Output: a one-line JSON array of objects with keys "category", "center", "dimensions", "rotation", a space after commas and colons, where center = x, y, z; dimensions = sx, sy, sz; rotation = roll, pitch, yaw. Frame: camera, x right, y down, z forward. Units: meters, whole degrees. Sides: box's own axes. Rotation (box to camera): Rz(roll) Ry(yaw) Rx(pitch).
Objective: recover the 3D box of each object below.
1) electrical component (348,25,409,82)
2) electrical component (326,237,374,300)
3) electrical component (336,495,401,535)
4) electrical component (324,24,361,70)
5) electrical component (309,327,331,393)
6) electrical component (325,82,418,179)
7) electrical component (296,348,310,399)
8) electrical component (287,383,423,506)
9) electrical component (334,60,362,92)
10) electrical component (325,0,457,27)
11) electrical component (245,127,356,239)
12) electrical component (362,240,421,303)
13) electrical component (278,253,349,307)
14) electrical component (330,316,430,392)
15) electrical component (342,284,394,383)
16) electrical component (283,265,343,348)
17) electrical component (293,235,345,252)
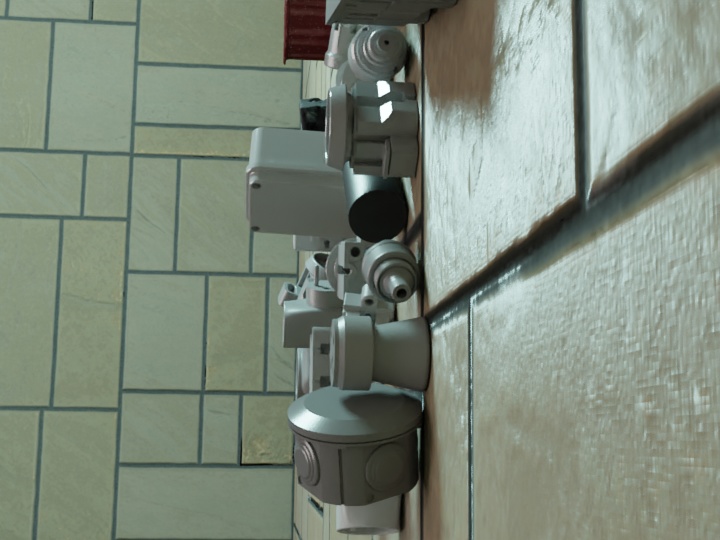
[{"category": "electrical component", "center": [0.014, -0.152, 0.747], "dimensions": [0.078, 0.040, 0.040], "rotation": [-143, 55, -83]}, {"category": "electrical component", "center": [0.000, 0.000, 0.834], "dimensions": [0.055, 0.048, 0.066], "rotation": [-166, 77, -77]}, {"category": "electrical component", "center": [0.007, 0.133, 0.720], "dimensions": [0.079, 0.044, 0.077], "rotation": [105, 166, -68]}, {"category": "electrical component", "center": [-0.014, -0.226, 1.082], "dimensions": [0.040, 0.040, 0.046], "rotation": [-101, 19, -68]}, {"category": "electrical component", "center": [-0.012, 0.094, 0.874], "dimensions": [0.050, 0.056, 0.089], "rotation": [112, 159, -75]}, {"category": "electrical component", "center": [0.006, -0.095, 0.722], "dimensions": [0.078, 0.057, 0.058], "rotation": [-94, 8, -46]}, {"category": "electrical component", "center": [-0.036, 0.110, 1.112], "dimensions": [0.095, 0.059, 0.053], "rotation": [104, 166, -68]}, {"category": "electrical component", "center": [-0.002, 0.101, 0.642], "dimensions": [0.080, 0.080, 0.051], "rotation": [-108, 15, -75]}, {"category": "electrical component", "center": [0.001, -0.149, 0.871], "dimensions": [0.081, 0.043, 0.043], "rotation": [114, 157, -77]}, {"category": "electrical component", "center": [0.017, -0.200, 0.614], "dimensions": [0.186, 0.060, 0.105], "rotation": [-122, 34, -81]}, {"category": "electrical component", "center": [-0.039, -0.071, 0.912], "dimensions": [0.078, 0.113, 0.057], "rotation": [99, 174, -55]}, {"category": "electrical component", "center": [0.021, 0.004, 0.661], "dimensions": [0.061, 0.035, 0.035], "rotation": [-111, 23, -71]}, {"category": "electrical component", "center": [-0.036, 0.020, 1.087], "dimensions": [0.058, 0.078, 0.057], "rotation": [-102, 35, -67]}, {"category": "electrical component", "center": [0.011, 0.049, 0.638], "dimensions": [0.045, 0.055, 0.045], "rotation": [-179, 90, -85]}, {"category": "electrical component", "center": [0.004, 0.053, 0.781], "dimensions": [0.055, 0.048, 0.066], "rotation": [-83, -1, -53]}, {"category": "electrical component", "center": [-0.032, 0.034, 0.988], "dimensions": [0.043, 0.077, 0.079], "rotation": [-107, 19, -75]}, {"category": "electrical component", "center": [-0.035, -0.041, 1.106], "dimensions": [0.076, 0.066, 0.047], "rotation": [-111, 23, -77]}]
